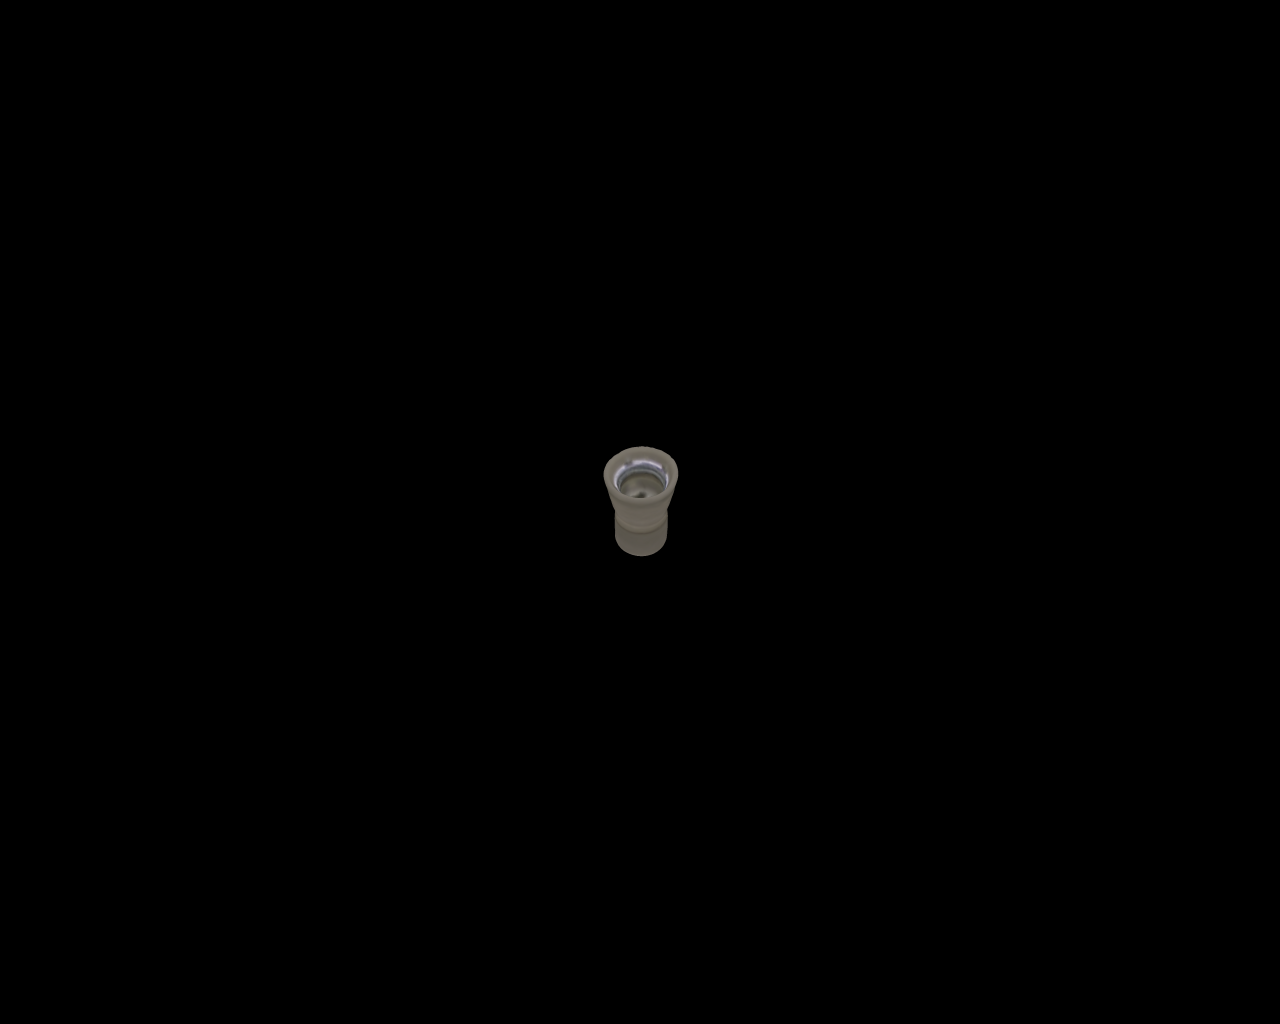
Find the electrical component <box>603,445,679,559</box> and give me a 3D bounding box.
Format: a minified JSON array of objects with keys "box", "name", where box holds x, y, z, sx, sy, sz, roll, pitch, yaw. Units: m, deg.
[{"box":[0.001,-0.003,0.650,0.044,0.044,0.065,0,-40,0],"name":"electrical component"}]
